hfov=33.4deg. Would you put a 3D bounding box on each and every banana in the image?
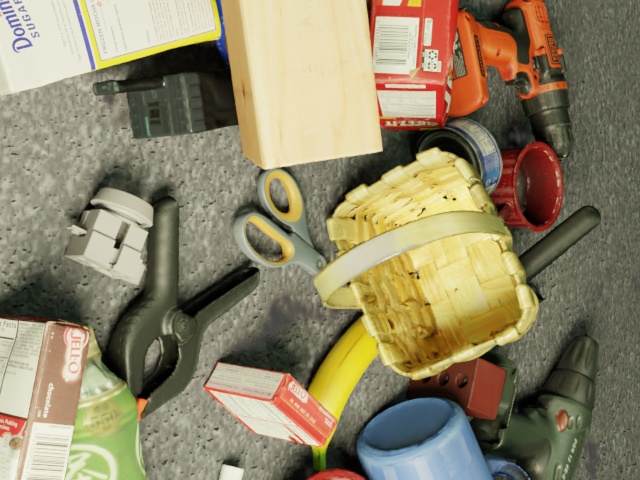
[{"bbox_3d":[0.033,0.115,0.988,0.197,0.037,0.069,-54,150,-26],"label":"banana"}]

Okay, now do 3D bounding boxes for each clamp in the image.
[{"bbox_3d":[0.192,0.054,1.118,0.209,0.036,0.165,-28,154,-25],"label":"clamp"},{"bbox_3d":[-0.109,0.065,0.838,0.120,0.039,0.171,29,72,-36],"label":"clamp"}]

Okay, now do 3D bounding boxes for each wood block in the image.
[{"bbox_3d":[-0.020,-0.163,0.759,0.090,0.091,0.206,-10,103,-12],"label":"wood block"}]

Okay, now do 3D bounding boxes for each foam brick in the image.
[{"bbox_3d":[0.136,0.144,1.063,0.051,0.078,0.053,29,70,-43],"label":"foam brick"}]

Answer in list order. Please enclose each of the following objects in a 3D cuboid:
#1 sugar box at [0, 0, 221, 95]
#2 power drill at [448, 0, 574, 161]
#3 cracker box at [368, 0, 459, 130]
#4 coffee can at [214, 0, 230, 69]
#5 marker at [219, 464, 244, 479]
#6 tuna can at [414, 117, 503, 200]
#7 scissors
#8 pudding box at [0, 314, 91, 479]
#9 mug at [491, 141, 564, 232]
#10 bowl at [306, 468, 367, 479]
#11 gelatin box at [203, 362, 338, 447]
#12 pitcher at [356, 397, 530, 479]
[{"bbox_3d":[-0.160,-0.169,0.761,0.175,0.048,0.093,-22,106,-31],"label":"sugar box"},{"bbox_3d":[0.194,-0.168,1.120,0.187,0.057,0.184,-8,83,-47],"label":"power drill"},{"bbox_3d":[0.084,-0.194,0.932,0.213,0.072,0.164,30,64,-82],"label":"cracker box"},{"bbox_3d":[-0.034,-0.166,0.866,0.102,0.103,0.140,-41,119,-37],"label":"coffee can"},{"bbox_3d":[-0.086,0.246,0.877,0.020,0.020,0.121,25,73,-43],"label":"marker"},{"bbox_3d":[0.135,-0.076,1.054,0.033,0.086,0.086,-25,108,-42],"label":"tuna can"},{"bbox_3d":[-0.006,0.001,0.959,0.201,0.016,0.096,24,68,-49],"label":"scissors"},{"bbox_3d":[-0.199,0.107,0.708,0.039,0.090,0.113,19,78,-43],"label":"pudding box"},{"bbox_3d":[0.190,-0.047,1.112,0.117,0.082,0.093,-48,123,-34],"label":"mug"},{"bbox_3d":[-0.011,0.276,0.928,0.161,0.055,0.162,-1,91,-46],"label":"bowl"},{"bbox_3d":[-0.040,0.134,0.872,0.073,0.089,0.030,48,59,-35],"label":"gelatin box"},{"bbox_3d":[0.131,0.272,1.025,0.149,0.145,0.243,-59,131,-63],"label":"pitcher"}]
